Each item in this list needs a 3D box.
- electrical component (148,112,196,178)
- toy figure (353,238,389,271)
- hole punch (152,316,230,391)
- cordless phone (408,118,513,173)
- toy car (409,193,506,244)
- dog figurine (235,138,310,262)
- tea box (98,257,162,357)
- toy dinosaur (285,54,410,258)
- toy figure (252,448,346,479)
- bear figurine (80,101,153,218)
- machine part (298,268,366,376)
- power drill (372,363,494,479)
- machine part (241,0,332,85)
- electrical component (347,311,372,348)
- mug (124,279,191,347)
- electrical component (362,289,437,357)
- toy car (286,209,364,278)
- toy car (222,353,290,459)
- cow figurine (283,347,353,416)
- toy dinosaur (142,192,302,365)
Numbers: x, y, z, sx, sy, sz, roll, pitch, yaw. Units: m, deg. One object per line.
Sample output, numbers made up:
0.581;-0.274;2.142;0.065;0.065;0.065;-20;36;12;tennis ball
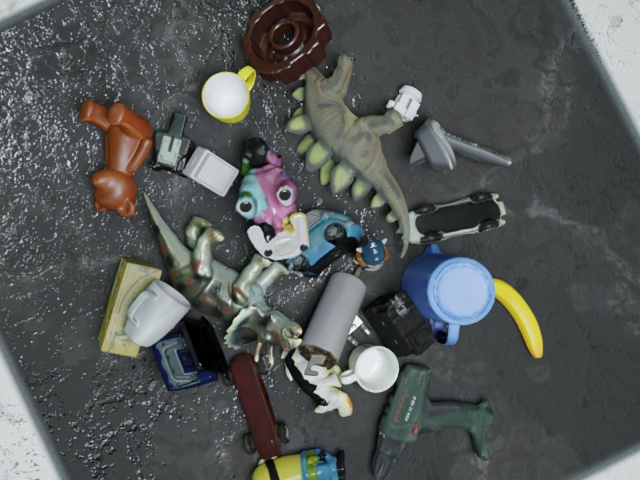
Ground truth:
-0.289;-0.189;1.063;0.075;0.048;0.119;11;88;-1;electrical component
0.098;0.027;1.003;0.058;0.154;0.064;45;88;4;toy figure
-0.242;0.217;1.008;0.092;0.115;0.142;-36;64;10;hole punch
0.268;-0.162;1.007;0.184;0.146;0.088;20;109;12;cordless phone
0.265;-0.042;1.056;0.202;0.056;0.073;-12;82;-2;toy car
-0.094;-0.084;1.004;0.108;0.219;0.191;-19;122;2;dog figurine
-0.363;0.124;1.020;0.068;0.098;0.169;16;89;-26;tea box
0.061;-0.189;1.041;0.198;0.105;0.471;-39;79;6;toy dinosaur
-0.040;0.444;1.021;0.180;0.089;0.082;-7;83;2;toy figure
-0.399;-0.149;1.027;0.120;0.131;0.195;15;84;29;bear figurine
0.025;0.146;0.999;0.079;0.079;0.243;26;55;1;machine part
0.218;0.364;1.036;0.207;0.086;0.232;10;85;8;power drill
-0.064;-0.387;1.036;0.180;0.056;0.179;-7;71;21;machine part
0.054;0.164;1.064;0.063;0.021;0.094;-42;88;-2;electrical component
-0.297;0.133;0.944;0.081;0.109;0.107;36;88;19;mug
0.143;0.160;1.009;0.058;0.134;0.115;-32;86;-22;electrical component
-0.002;-0.003;1.039;0.161;0.109;0.103;-38;66;10;toy car
-0.123;0.319;1.043;0.089;0.053;0.202;-21;84;4;toy car
-0.006;0.273;1.037;0.098;0.068;0.167;-27;85;5;cow figurine
-0.201;0.082;1.026;0.405;0.131;0.192;29;88;7;toy dinosaur
